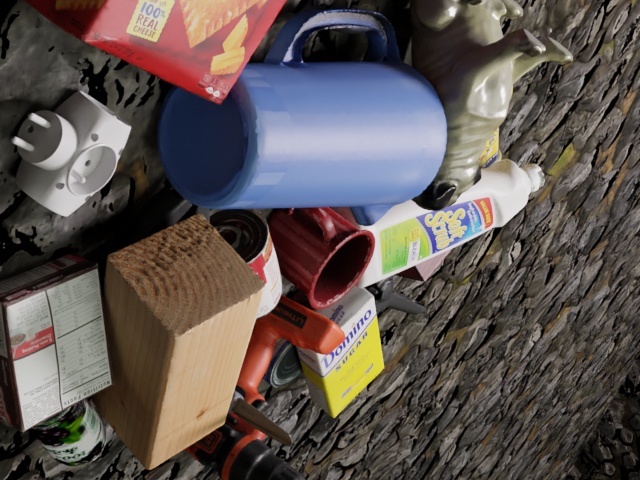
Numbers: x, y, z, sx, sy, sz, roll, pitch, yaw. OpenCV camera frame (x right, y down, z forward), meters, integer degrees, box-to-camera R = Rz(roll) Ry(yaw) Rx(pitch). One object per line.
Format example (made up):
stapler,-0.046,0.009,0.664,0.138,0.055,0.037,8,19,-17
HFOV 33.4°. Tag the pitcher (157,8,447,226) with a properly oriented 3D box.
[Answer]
pitcher,-0.012,-0.097,0.873,0.145,0.149,0.242,-42,160,33

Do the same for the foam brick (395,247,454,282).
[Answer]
foam brick,0.115,0.001,1.233,0.078,0.053,0.051,-49,124,-22

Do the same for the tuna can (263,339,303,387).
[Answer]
tuna can,-0.037,0.124,1.202,0.086,0.034,0.086,-38,151,-26

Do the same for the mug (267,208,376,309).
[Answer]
mug,-0.007,0.001,1.040,0.093,0.082,0.117,-43,153,-20

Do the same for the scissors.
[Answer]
scissors,-0.079,0.131,0.991,0.016,0.202,0.096,37,66,-39

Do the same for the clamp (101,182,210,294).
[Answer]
clamp,-0.136,0.018,0.900,0.172,0.039,0.120,-53,161,15

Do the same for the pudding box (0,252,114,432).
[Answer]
pudding box,-0.208,0.077,0.817,0.089,0.039,0.113,-27,125,-44

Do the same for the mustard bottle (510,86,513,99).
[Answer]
mustard bottle,0.121,-0.123,1.121,0.191,0.058,0.096,-43,144,-17

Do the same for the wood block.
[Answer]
wood block,-0.122,0.089,0.879,0.090,0.090,0.206,-28,153,-34

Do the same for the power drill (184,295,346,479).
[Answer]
power drill,-0.053,0.154,1.063,0.187,0.185,0.057,-58,156,-12

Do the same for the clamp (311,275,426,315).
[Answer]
clamp,0.073,0.043,1.279,0.209,0.036,0.165,-19,129,-44

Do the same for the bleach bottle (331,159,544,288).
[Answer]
bleach bottle,0.135,-0.036,1.159,0.250,0.068,0.102,-22,134,-20

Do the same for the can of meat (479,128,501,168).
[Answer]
can of meat,0.160,-0.104,1.213,0.102,0.057,0.084,-43,151,-18

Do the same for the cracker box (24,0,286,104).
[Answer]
cracker box,-0.069,-0.206,0.685,0.214,0.072,0.164,-57,155,7

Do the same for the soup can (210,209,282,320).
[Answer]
soup can,-0.073,0.022,0.973,0.068,0.069,0.102,-43,153,-19

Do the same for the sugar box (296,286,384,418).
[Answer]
sugar box,0.024,0.125,1.209,0.093,0.048,0.176,-44,154,-18
